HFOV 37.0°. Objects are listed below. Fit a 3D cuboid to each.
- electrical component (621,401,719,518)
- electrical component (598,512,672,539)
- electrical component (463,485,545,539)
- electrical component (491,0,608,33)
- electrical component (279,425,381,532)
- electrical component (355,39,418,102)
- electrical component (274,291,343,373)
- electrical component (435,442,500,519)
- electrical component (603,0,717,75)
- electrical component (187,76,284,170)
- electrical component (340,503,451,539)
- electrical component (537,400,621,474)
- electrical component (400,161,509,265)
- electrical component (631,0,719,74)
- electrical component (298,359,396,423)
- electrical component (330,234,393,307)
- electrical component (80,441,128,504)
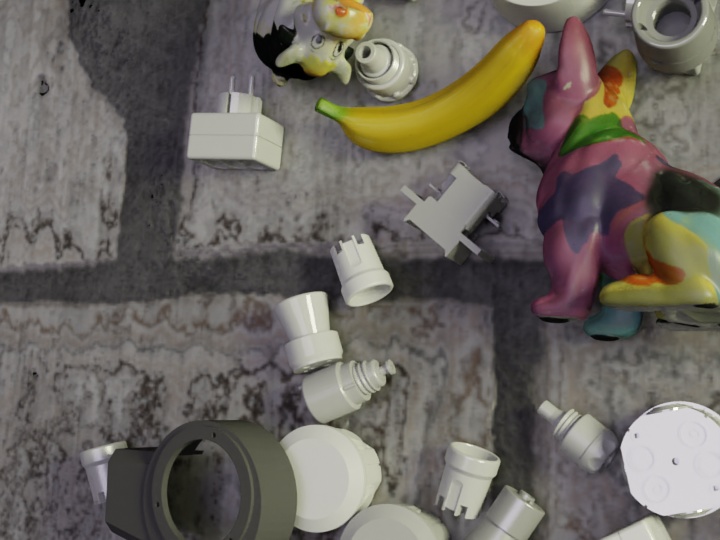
[{"bbox_3d":[0.219,0.130,0.736,0.080,0.051,0.080,-3,82,22],"label":"electrical component"},{"bbox_3d":[0.176,0.205,0.735,0.077,0.066,0.047,-30,73,16],"label":"electrical component"},{"bbox_3d":[0.104,0.190,0.781,0.044,0.044,0.065,34,92,23],"label":"electrical component"},{"bbox_3d":[0.139,-0.241,0.812,0.108,0.060,0.108,-3,82,22],"label":"electrical component"},{"bbox_3d":[-0.026,0.160,0.833,0.080,0.051,0.080,-3,82,22],"label":"electrical component"},{"bbox_3d":[0.016,-0.163,0.852,0.048,0.062,0.048,-3,82,22],"label":"electrical component"},{"bbox_3d":[-0.041,0.050,0.857,0.045,0.045,0.055,-21,76,19],"label":"electrical component"},{"bbox_3d":[0.079,0.156,0.797,0.040,0.040,0.046,19,96,23],"label":"electrical component"},{"bbox_3d":[0.216,-0.192,0.781,0.076,0.047,0.083,13,88,23],"label":"electrical component"},{"bbox_3d":[-0.103,-0.126,0.904,0.066,0.047,0.076,3,84,23],"label":"electrical component"},{"bbox_3d":[0.028,0.214,0.803,0.080,0.051,0.080,-3,82,22],"label":"electrical component"},{"bbox_3d":[0.155,0.117,0.773,0.061,0.035,0.035,39,98,25],"label":"electrical component"},{"bbox_3d":[0.075,-0.045,0.824,0.081,0.042,0.063,42,96,21],"label":"electrical component"},{"bbox_3d":[0.212,-0.166,0.726,0.055,0.047,0.055,-3,82,22],"label":"electrical component"},{"bbox_3d":[-0.009,0.090,0.841,0.078,0.040,0.040,-25,74,17],"label":"electrical component"},{"bbox_3d":[0.000,0.000,0.850,0.040,0.040,0.046,-28,68,17],"label":"electrical component"},{"bbox_3d":[-0.214,0.173,0.916,0.040,0.040,0.046,-18,81,19],"label":"electrical component"}]
